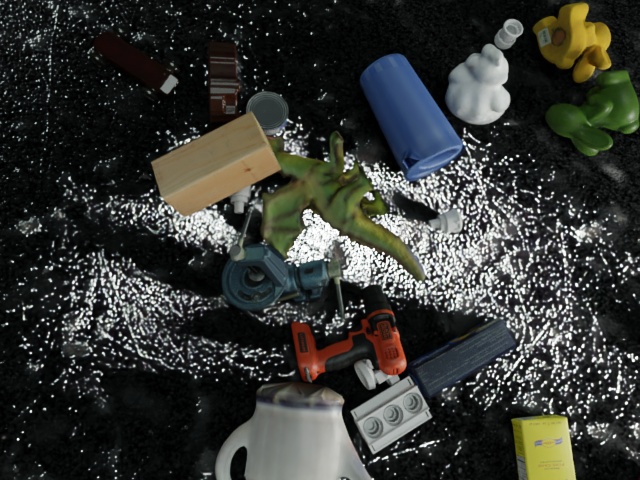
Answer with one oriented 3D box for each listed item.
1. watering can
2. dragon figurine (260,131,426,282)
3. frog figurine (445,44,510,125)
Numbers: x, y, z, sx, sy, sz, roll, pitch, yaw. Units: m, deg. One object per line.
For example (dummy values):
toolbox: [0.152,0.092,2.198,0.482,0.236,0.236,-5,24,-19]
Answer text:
watering can: [-0.001,0.357,0.852,0.348,0.103,0.227,4,75,9]
dragon figurine: [0.003,-0.050,0.997,0.242,0.121,0.414,-30,78,4]
frog figurine: [0.333,-0.315,1.058,0.124,0.158,0.138,-43,84,-12]
